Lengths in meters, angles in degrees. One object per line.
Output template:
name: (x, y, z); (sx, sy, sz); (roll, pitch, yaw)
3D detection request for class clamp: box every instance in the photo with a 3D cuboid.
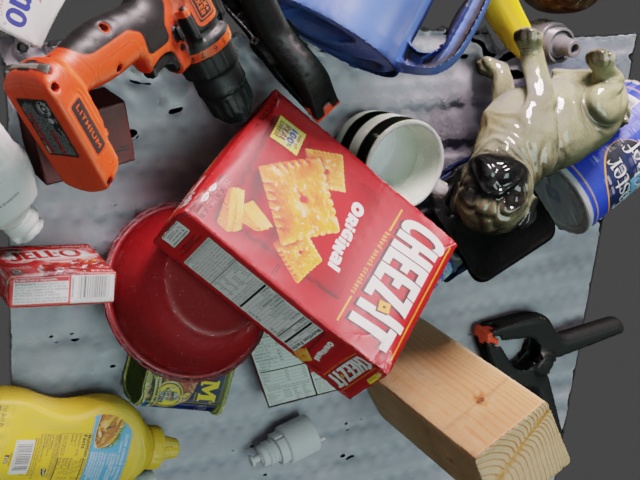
clamp: (0.257, 0.129, 1.224); (0.209, 0.036, 0.164); (33, 90, -36)
clamp: (-0.044, -0.171, 0.873); (0.039, 0.120, 0.171); (-37, 130, -4)

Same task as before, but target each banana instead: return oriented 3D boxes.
banana: (0.165, -0.245, 0.995); (0.037, 0.070, 0.197); (-34, 140, -6)

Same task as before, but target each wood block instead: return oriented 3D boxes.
wood block: (0.136, 0.169, 1.062); (0.090, 0.206, 0.090); (-36, 123, -14)

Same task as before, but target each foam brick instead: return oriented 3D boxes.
foam brick: (-0.195, -0.084, 0.854); (0.078, 0.051, 0.053); (-18, 119, -24)

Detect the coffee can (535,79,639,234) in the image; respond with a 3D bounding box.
coffee can: (0.294, -0.087, 1.118); (0.140, 0.103, 0.102); (-37, 124, -14)

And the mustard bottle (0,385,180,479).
mustard bottle: (-0.213, 0.182, 0.946); (0.191, 0.058, 0.096); (10, 104, -34)

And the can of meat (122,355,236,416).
can of meat: (-0.125, 0.105, 0.970); (0.083, 0.058, 0.102); (10, 103, -31)

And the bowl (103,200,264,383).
bowl: (-0.101, 0.040, 0.916); (0.161, 0.055, 0.162); (7, 76, -30)

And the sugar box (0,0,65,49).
sugar box: (-0.260, -0.217, 0.755); (0.176, 0.048, 0.093); (25, 95, -28)

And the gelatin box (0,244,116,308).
gelatin box: (-0.220, 0.027, 0.870); (0.089, 0.073, 0.030); (-1, 108, -30)

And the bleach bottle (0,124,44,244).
bleach bottle: (-0.298, -0.082, 0.783); (0.102, 0.068, 0.250); (-30, 130, 7)

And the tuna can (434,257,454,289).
tuna can: (0.091, 0.010, 1.044); (0.033, 0.086, 0.086); (-41, 125, -13)

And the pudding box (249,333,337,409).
pudding box: (-0.023, 0.100, 1.023); (0.090, 0.039, 0.113); (-14, 117, 3)

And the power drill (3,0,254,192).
power drill: (-0.137, -0.124, 0.813); (0.187, 0.057, 0.184); (-54, 132, -33)

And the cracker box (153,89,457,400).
cracker box: (-0.006, 0.001, 0.897); (0.213, 0.072, 0.164); (39, 52, -8)

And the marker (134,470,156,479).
marker: (-0.211, 0.240, 0.995); (0.120, 0.020, 0.020); (-12, 115, -27)

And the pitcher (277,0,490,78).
pitcher: (0.072, -0.263, 0.891); (0.149, 0.145, 0.243); (30, 89, -33)
